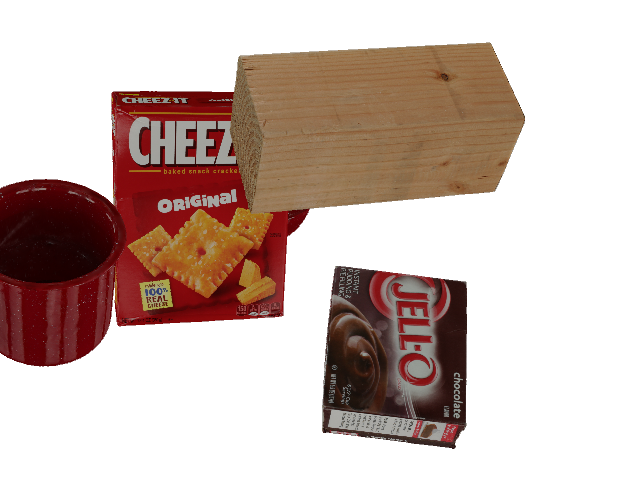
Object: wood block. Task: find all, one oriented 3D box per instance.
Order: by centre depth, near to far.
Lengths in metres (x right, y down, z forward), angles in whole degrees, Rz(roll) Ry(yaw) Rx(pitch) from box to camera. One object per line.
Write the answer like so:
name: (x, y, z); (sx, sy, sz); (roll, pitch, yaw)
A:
wood block: (0.041, -0.090, 0.838); (0.205, 0.091, 0.090); (-6, -36, -15)

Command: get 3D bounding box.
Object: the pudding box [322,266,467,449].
pudding box: (0.048, 0.074, 0.694); (0.090, 0.113, 0.039); (6, -36, 0)

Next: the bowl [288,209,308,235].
bowl: (-0.083, -0.038, 1.328); (0.162, 0.055, 0.162); (0, 31, 0)

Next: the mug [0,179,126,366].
mug: (-0.176, 0.028, 0.647); (0.093, 0.082, 0.117); (37, 48, 23)

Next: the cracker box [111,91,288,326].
cracker box: (-0.114, -0.030, 1.010); (0.164, 0.214, 0.072); (-1, 20, -13)
